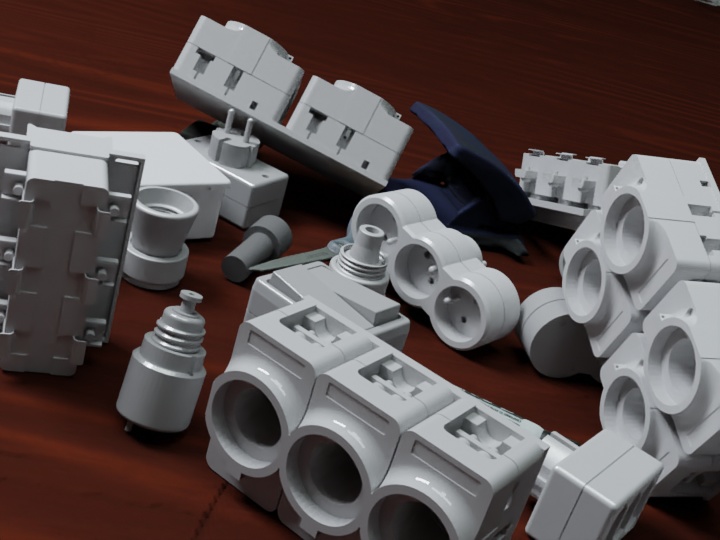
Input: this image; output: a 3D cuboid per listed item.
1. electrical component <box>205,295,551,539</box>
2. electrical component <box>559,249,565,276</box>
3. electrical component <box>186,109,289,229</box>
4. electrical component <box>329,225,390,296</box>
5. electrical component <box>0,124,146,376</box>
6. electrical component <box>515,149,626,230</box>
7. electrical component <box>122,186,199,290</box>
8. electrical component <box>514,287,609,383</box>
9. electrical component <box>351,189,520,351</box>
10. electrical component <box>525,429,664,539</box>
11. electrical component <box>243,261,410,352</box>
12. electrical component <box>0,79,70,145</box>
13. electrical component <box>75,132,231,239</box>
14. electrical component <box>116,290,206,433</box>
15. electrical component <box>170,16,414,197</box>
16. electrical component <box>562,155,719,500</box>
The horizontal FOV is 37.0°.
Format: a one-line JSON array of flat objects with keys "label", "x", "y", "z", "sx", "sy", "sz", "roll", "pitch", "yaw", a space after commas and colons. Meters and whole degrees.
[{"label": "electrical component", "x": 0.001, "y": 0.091, "z": 0.522, "sx": 0.150, "sy": 0.089, "sz": 0.062, "roll": 31, "pitch": 29, "yaw": 26}, {"label": "electrical component", "x": 0.200, "y": -0.008, "z": 0.902, "sx": 0.044, "sy": 0.044, "sz": 0.065, "roll": 31, "pitch": 24, "yaw": 26}, {"label": "electrical component", "x": -0.100, "y": -0.086, "z": 0.832, "sx": 0.083, "sy": 0.075, "sz": 0.047, "roll": 28, "pitch": 28, "yaw": 23}, {"label": "electrical component", "x": 0.000, "y": 0.000, "z": 0.736, "sx": 0.048, "sy": 0.062, "sz": 0.048, "roll": 14, "pitch": 25, "yaw": -7}, {"label": "electrical component", "x": -0.166, "y": -0.008, "z": 0.581, "sx": 0.079, "sy": 0.121, "sz": 0.063, "roll": 8, "pitch": 30, "yaw": -19}, {"label": "electrical component", "x": 0.191, "y": -0.070, "z": 0.949, "sx": 0.079, "sy": 0.063, "sz": 0.121, "roll": 2, "pitch": 9, "yaw": -29}, {"label": "electrical component", "x": -0.133, "y": -0.021, "z": 0.704, "sx": 0.045, "sy": 0.055, "sz": 0.045, "roll": 14, "pitch": 26, "yaw": -7}, {"label": "electrical component", "x": 0.181, "y": 0.057, "z": 0.743, "sx": 0.138, "sy": 0.052, "sz": 0.073, "roll": 8, "pitch": 27, "yaw": -16}, {"label": "electrical component", "x": 0.063, "y": -0.005, "z": 0.774, "sx": 0.074, "sy": 0.052, "sz": 0.138, "roll": -14, "pitch": 53, "yaw": -47}, {"label": "electrical component", "x": 0.114, "y": 0.115, "z": 0.592, "sx": 0.077, "sy": 0.047, "sz": 0.066, "roll": 32, "pitch": 29, "yaw": 28}, {"label": "electrical component", "x": -0.026, "y": 0.034, "z": 0.654, "sx": 0.096, "sy": 0.061, "sz": 0.062, "roll": 33, "pitch": 30, "yaw": 30}, {"label": "electrical component", "x": -0.265, "y": -0.114, "z": 0.821, "sx": 0.077, "sy": 0.047, "sz": 0.065, "roll": 9, "pitch": 27, "yaw": -17}, {"label": "electrical component", "x": -0.156, "y": -0.060, "z": 0.777, "sx": 0.100, "sy": 0.048, "sz": 0.100, "roll": -5, "pitch": 33, "yaw": -39}, {"label": "electrical component", "x": -0.100, "y": 0.049, "z": 0.566, "sx": 0.040, "sy": 0.078, "sz": 0.040, "roll": 19, "pitch": 10, "yaw": -4}, {"label": "electrical component", "x": -0.055, "y": -0.132, "z": 0.878, "sx": 0.186, "sy": 0.060, "sz": 0.105, "roll": 27, "pitch": -5, "yaw": -5}, {"label": "electrical component", "x": 0.188, "y": 0.033, "z": 0.660, "sx": 0.060, "sy": 0.105, "sz": 0.186, "roll": 4, "pitch": 53, "yaw": -19}]
